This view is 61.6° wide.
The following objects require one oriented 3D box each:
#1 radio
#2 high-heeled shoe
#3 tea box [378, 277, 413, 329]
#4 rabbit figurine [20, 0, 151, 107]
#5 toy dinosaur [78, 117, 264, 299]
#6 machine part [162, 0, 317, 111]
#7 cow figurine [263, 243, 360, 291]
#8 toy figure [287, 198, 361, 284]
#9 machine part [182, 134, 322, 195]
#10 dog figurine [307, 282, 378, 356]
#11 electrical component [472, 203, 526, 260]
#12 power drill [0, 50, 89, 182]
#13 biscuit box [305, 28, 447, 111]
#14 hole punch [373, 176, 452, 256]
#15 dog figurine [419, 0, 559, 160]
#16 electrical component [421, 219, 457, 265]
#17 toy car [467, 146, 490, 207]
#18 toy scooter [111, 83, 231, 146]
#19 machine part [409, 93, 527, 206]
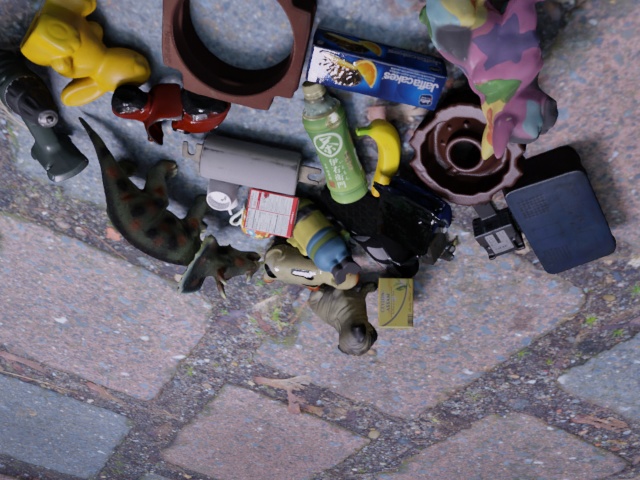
[{"bbox_3d":[0.418,-0.047,0.940,0.131,0.073,0.229,-24,128,27],"label":"radio"},{"bbox_3d":[0.096,-0.011,1.047,0.249,0.086,0.145,38,164,-2],"label":"high-heeled shoe"},{"bbox_3d":[0.152,0.131,1.081,0.068,0.098,0.169,0,168,8],"label":"tea box"},{"bbox_3d":[-0.349,-0.271,0.811,0.173,0.122,0.162,19,140,-36],"label":"rabbit figurine"},{"bbox_3d":[-0.298,-0.034,0.976,0.404,0.192,0.131,36,127,-26],"label":"toy dinosaur"},{"bbox_3d":[-0.114,-0.300,0.762,0.201,0.087,0.201,14,136,-4],"label":"machine part"},{"bbox_3d":[-0.016,0.053,1.074,0.195,0.085,0.127,12,161,-1],"label":"cow figurine"},{"bbox_3d":[0.001,-0.005,0.983,0.082,0.180,0.089,-23,143,-23],"label":"toy figure"},{"bbox_3d":[-0.119,-0.130,0.934,0.243,0.079,0.079,10,135,-3],"label":"machine part"},{"bbox_3d":[0.035,0.165,1.121,0.121,0.191,0.172,35,131,-23],"label":"dog figurine"},{"bbox_3d":[0.323,-0.023,0.994,0.075,0.048,0.119,-21,129,24],"label":"electrical component"},{"bbox_3d":[-0.452,-0.187,0.862,0.232,0.086,0.207,43,162,24],"label":"power drill"},{"bbox_3d":[0.084,-0.252,0.797,0.203,0.059,0.062,12,135,-4],"label":"biscuit box"},{"bbox_3d":[0.167,-0.054,0.925,0.142,0.092,0.115,35,150,26],"label":"hole punch"},{"bbox_3d":[0.218,-0.217,0.704,0.192,0.108,0.219,6,96,0],"label":"dog figurine"},{"bbox_3d":[0.225,0.004,1.023,0.045,0.078,0.102,13,136,36],"label":"electrical component"},{"bbox_3d":[0.275,-0.140,0.883,0.089,0.053,0.202,25,135,6],"label":"toy car"},{"bbox_3d":[-0.239,-0.201,0.878,0.184,0.075,0.135,-3,160,-11],"label":"toy scooter"},{"bbox_3d":[0.229,-0.139,0.836,0.180,0.056,0.179,16,133,18],"label":"machine part"}]
